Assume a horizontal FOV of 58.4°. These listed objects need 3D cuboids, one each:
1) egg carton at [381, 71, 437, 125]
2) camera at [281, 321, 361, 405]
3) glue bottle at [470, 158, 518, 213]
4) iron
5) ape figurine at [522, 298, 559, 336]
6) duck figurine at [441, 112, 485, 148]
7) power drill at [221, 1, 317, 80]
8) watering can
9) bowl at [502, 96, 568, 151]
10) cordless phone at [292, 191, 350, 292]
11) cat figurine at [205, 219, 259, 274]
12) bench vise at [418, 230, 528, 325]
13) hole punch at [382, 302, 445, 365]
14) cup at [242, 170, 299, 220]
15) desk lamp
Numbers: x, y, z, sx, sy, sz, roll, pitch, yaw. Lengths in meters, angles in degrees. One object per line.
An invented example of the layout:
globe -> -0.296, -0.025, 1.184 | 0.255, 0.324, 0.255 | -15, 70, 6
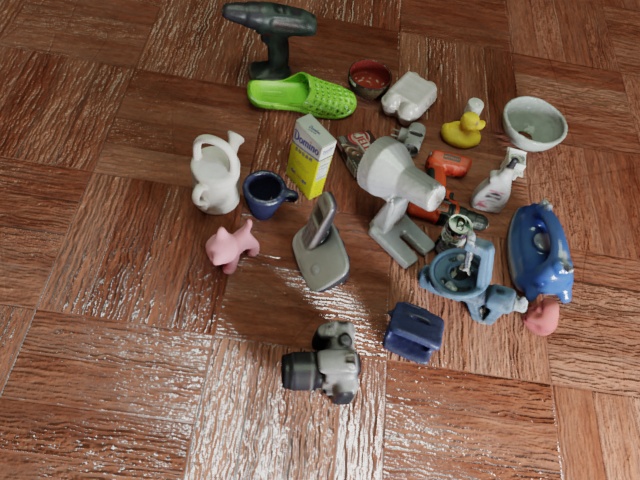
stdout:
egg carton -> 0.229, -0.361, 1.457 | 0.107, 0.069, 0.150 | 34, 59, 12
camera -> 0.000, 0.218, 1.036 | 0.137, 0.101, 0.143 | 1, 58, -9
glue bottle -> 0.398, -0.126, 1.275 | 0.078, 0.173, 0.037 | 11, 57, -2
iron -> 0.479, 0.001, 1.228 | 0.119, 0.141, 0.258 | 3, 58, -7
ape figurine -> 0.455, 0.148, 1.161 | 0.078, 0.092, 0.076 | -10, 60, -15
duck figurine -> 0.358, -0.281, 1.418 | 0.104, 0.086, 0.077 | 6, 57, -5
power drill -> -0.125, -0.485, 1.394 | 0.230, 0.208, 0.075 | -9, 60, -15
watering can -> -0.213, -0.152, 1.177 | 0.101, 0.194, 0.173 | 6, 57, -6
bowl -> 0.533, -0.282, 1.454 | 0.167, 0.075, 0.167 | 4, 57, -7
cordless phone -> 0.010, 0.004, 1.122 | 0.094, 0.185, 0.147 | -16, 62, -18
cat figurine -> -0.177, 0.008, 1.129 | 0.067, 0.118, 0.128 | 38, 60, 15
bench vise -> 0.313, 0.063, 1.115 | 0.207, 0.220, 0.121 | 11, 57, -2
hole punch -> 0.182, 0.169, 1.103 | 0.108, 0.091, 0.101 | 21, 57, 5
cup -> -0.106, -0.084, 1.212 | 0.118, 0.095, 0.091 | 10, 57, -3
desk lamp -> 0.168, -0.083, 1.186 | 0.118, 0.213, 0.203 | -35, 69, -26
